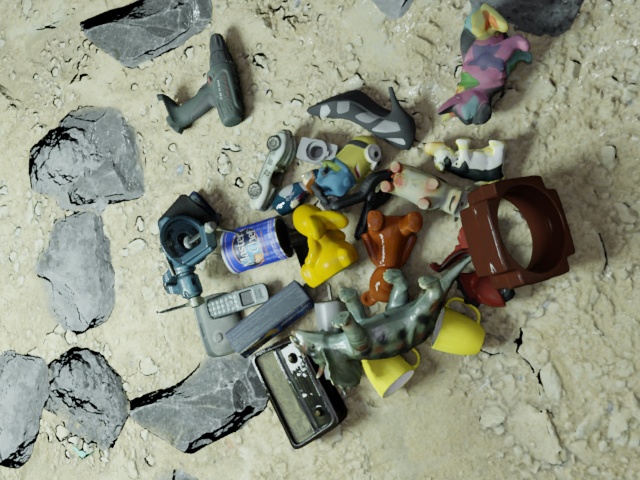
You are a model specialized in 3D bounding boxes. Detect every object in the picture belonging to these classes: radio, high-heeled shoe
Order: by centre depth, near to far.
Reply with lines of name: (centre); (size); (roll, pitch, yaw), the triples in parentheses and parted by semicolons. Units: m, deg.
radio: (-0.044, 0.330, 1.203); (0.131, 0.073, 0.229); (-31, 78, 14)
high-heeled shoe: (0.093, -0.259, 1.209); (0.249, 0.086, 0.145); (-2, 116, 34)

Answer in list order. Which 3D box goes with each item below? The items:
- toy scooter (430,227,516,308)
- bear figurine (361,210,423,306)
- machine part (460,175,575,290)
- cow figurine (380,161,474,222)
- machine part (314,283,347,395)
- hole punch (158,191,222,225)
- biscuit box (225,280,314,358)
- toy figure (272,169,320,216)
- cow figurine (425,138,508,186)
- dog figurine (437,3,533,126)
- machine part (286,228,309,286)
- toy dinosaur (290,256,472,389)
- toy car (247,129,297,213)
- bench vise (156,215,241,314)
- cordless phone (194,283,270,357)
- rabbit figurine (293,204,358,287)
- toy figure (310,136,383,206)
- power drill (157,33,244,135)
toy scooter: (0.307, 0.065, 1.105); (0.135, 0.075, 0.184); (-26, 76, 16)
bear figurine: (0.145, 0.043, 1.131); (0.120, 0.132, 0.195); (5, 82, -1)
machine part: (0.376, -0.014, 1.027); (0.201, 0.087, 0.201); (-11, 84, -28)
cow figurine: (0.240, -0.095, 1.119); (0.195, 0.127, 0.085); (28, 106, 33)
machine part: (0.036, 0.216, 1.182); (0.079, 0.079, 0.243); (-11, 85, 17)
hole punch: (-0.315, -0.048, 1.315); (0.115, 0.092, 0.142); (44, 98, -10)
biscuit box: (-0.110, 0.177, 1.204); (0.203, 0.059, 0.063); (-37, 67, -8)
toy figure: (-0.039, -0.115, 1.232); (0.154, 0.057, 0.064); (-38, 64, 14)
cow figurine: (0.302, -0.162, 1.125); (0.168, 0.068, 0.098); (4, 94, 19)
dog figurine: (0.316, -0.345, 1.109); (0.219, 0.108, 0.191); (-43, 76, 14)
machine part: (-0.031, 0.035, 1.216); (0.039, 0.084, 0.138); (-11, 90, 52)
toy dinosaur: (0.141, 0.171, 1.069); (0.405, 0.131, 0.191); (-17, 121, -2)
toy car: (-0.108, -0.161, 1.250); (0.056, 0.073, 0.201); (25, 95, 21)
bench vise: (-0.286, 0.033, 1.190); (0.241, 0.129, 0.223); (-30, 66, 46)
cordless phone: (-0.191, 0.183, 1.256); (0.184, 0.088, 0.146); (-19, 81, 12)
rabbit figurine: (-0.002, -0.003, 1.146); (0.122, 0.162, 0.173); (-26, 78, -18)
toy figure: (0.056, -0.157, 1.171); (0.180, 0.082, 0.089); (-39, 72, -8)
power drill: (-0.292, -0.367, 1.325); (0.207, 0.086, 0.232); (-22, 83, 8)
